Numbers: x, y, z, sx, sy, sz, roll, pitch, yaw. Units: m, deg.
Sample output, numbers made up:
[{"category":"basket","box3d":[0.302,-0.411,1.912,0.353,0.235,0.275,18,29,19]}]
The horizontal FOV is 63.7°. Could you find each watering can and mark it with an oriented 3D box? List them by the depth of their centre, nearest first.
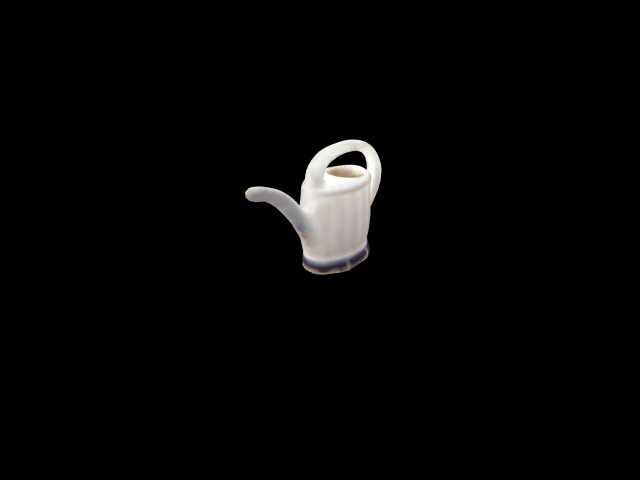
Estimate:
[{"category":"watering can","box3d":[0.003,-0.043,0.850,0.104,0.220,0.352,16,29,33]}]
